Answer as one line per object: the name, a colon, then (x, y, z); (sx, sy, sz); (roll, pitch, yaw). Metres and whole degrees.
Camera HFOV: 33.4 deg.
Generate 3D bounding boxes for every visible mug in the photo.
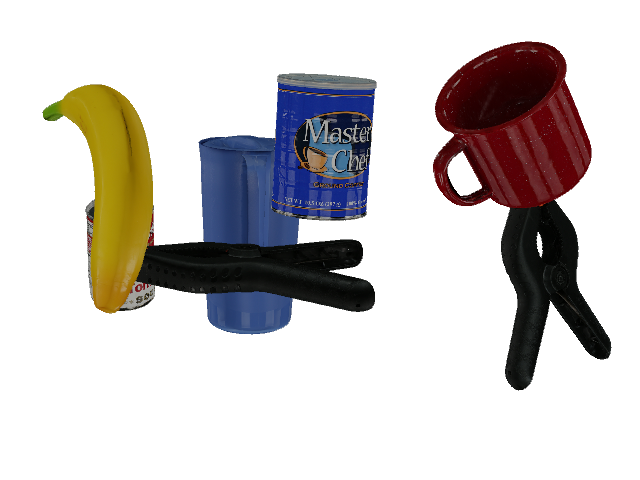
mug: (0.129, -0.069, 0.738); (0.117, 0.081, 0.093); (-41, 36, -9)

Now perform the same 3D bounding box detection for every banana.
banana: (-0.136, -0.043, 0.689); (0.037, 0.070, 0.198); (16, 35, -36)

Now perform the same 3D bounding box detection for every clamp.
clamp: (0.186, 0.041, 0.906); (0.120, 0.171, 0.039); (-24, 8, -40)
clamp: (-0.055, 0.025, 0.862); (0.210, 0.036, 0.164); (1, 11, -8)

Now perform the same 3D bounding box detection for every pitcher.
pitcher: (-0.087, -0.008, 1.339); (0.145, 0.243, 0.148); (11, 16, 36)

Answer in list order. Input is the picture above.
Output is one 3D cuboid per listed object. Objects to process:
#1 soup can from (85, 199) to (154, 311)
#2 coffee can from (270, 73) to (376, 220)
soup can: (-0.204, 0.013, 1.093); (0.068, 0.102, 0.068); (3, 26, -1)
coffee can: (0.003, -0.099, 1.114); (0.103, 0.140, 0.103); (3, 13, -1)
